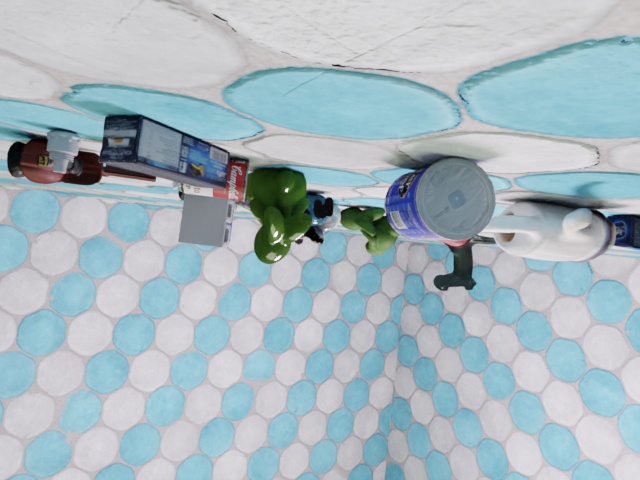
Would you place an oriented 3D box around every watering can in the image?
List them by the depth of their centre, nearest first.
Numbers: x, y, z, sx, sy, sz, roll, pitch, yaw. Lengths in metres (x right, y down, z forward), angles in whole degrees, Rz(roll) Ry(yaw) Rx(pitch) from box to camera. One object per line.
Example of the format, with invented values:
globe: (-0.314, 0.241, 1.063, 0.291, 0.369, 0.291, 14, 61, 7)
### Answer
watering can: (0.416, -0.016, 0.903, 0.224, 0.104, 0.347, 6, 178, -13)

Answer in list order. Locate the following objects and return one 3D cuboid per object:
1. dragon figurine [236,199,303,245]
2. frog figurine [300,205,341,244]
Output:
dragon figurine: (-0.168, -0.082, 1.490, 0.244, 0.123, 0.406, 15, 175, 36)
frog figurine: (0.004, -0.071, 1.409, 0.137, 0.121, 0.162, -8, -156, 44)
